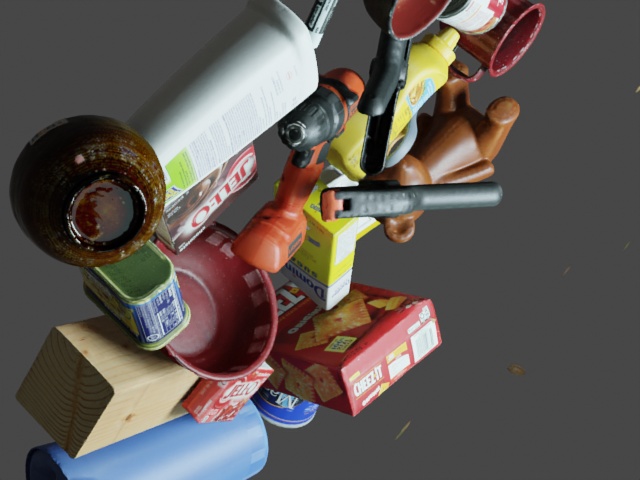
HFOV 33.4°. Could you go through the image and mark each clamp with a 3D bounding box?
[{"bbox_3d":[0.064,-0.150,1.030,0.120,0.039,0.171,98,10,-57],"label":"clamp"},{"bbox_3d":[0.057,-0.041,1.040,0.209,0.165,0.036,-9,99,-49],"label":"clamp"}]

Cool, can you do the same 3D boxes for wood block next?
[{"bbox_3d":[-0.181,0.129,1.050,0.091,0.090,0.205,-56,160,22],"label":"wood block"}]

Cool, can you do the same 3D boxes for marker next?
[{"bbox_3d":[0.013,-0.222,0.924,0.020,0.020,0.121,-24,148,-51],"label":"marker"}]

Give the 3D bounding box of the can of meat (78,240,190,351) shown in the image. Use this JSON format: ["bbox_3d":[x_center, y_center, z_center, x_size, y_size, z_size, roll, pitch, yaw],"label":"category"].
[{"bbox_3d":[-0.161,0.032,0.898,0.057,0.102,0.084,-41,156,-20],"label":"can of meat"}]

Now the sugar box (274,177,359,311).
[{"bbox_3d":[-0.008,0.002,1.183,0.048,0.093,0.176,-39,158,-25],"label":"sugar box"}]

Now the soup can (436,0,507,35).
[{"bbox_3d":[0.142,-0.249,1.079,0.068,0.068,0.102,-55,159,17],"label":"soup can"}]

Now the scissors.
[{"bbox_3d":[0.113,-0.152,1.201,0.202,0.016,0.096,-48,-155,2],"label":"scissors"}]

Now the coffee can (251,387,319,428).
[{"bbox_3d":[-0.029,0.168,1.430,0.102,0.103,0.140,-25,149,-49],"label":"coffee can"}]

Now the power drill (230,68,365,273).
[{"bbox_3d":[-0.022,-0.064,1.005,0.188,0.057,0.184,-64,173,26],"label":"power drill"}]

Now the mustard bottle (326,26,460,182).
[{"bbox_3d":[0.081,-0.152,1.139,0.191,0.058,0.096,-48,166,-2],"label":"mustard bottle"}]

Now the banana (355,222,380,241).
[{"bbox_3d":[0.056,-0.023,1.358,0.197,0.037,0.070,-31,152,-42],"label":"banana"}]

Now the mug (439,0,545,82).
[{"bbox_3d":[0.180,-0.230,1.174,0.117,0.081,0.093,-57,159,21],"label":"mug"}]

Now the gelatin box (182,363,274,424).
[{"bbox_3d":[-0.094,0.152,1.096,0.073,0.030,0.089,-50,161,6],"label":"gelatin box"}]

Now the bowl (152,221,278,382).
[{"bbox_3d":[-0.118,0.063,1.024,0.055,0.162,0.161,-24,-179,42],"label":"bowl"}]

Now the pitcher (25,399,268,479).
[{"bbox_3d":[-0.185,0.243,1.146,0.242,0.149,0.145,-18,136,-37],"label":"pitcher"}]

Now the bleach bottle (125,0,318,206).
[{"bbox_3d":[-0.114,-0.083,0.848,0.250,0.068,0.102,-42,156,-14],"label":"bleach bottle"}]

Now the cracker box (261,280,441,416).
[{"bbox_3d":[0.008,0.114,1.255,0.163,0.214,0.072,-34,121,-37],"label":"cracker box"}]

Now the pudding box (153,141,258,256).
[{"bbox_3d":[-0.107,-0.051,0.953,0.113,0.039,0.090,-44,160,-17],"label":"pudding box"}]
